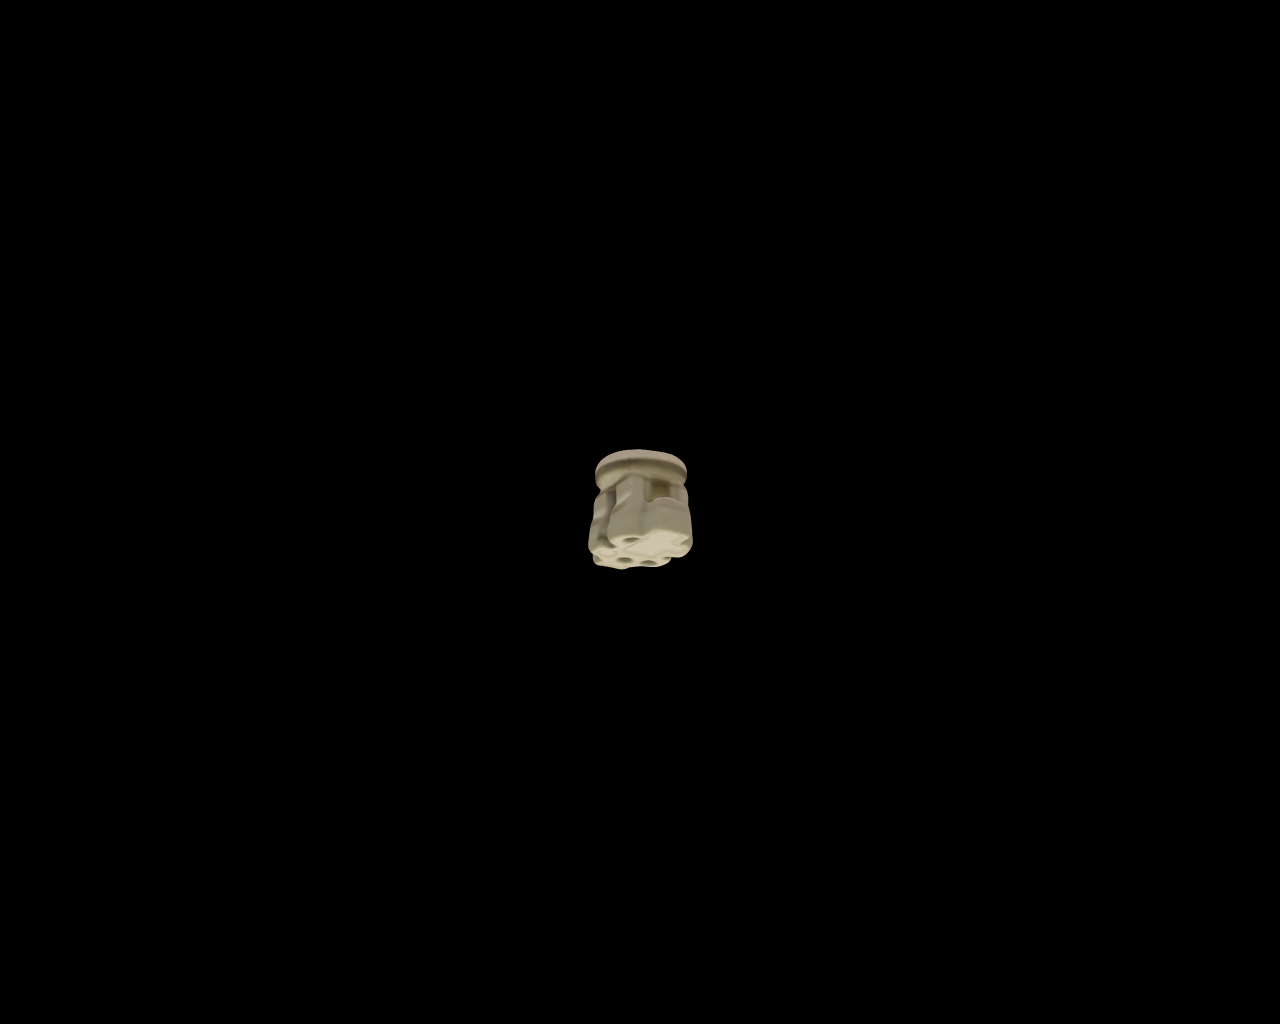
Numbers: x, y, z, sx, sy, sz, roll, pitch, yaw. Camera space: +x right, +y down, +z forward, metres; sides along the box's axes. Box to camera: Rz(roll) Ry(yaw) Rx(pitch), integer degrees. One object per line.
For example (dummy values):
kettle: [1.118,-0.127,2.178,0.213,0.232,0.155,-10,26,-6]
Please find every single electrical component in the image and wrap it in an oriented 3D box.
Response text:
electrical component: [0.001,-0.003,0.650,0.058,0.057,0.078,13,-26,-29]
